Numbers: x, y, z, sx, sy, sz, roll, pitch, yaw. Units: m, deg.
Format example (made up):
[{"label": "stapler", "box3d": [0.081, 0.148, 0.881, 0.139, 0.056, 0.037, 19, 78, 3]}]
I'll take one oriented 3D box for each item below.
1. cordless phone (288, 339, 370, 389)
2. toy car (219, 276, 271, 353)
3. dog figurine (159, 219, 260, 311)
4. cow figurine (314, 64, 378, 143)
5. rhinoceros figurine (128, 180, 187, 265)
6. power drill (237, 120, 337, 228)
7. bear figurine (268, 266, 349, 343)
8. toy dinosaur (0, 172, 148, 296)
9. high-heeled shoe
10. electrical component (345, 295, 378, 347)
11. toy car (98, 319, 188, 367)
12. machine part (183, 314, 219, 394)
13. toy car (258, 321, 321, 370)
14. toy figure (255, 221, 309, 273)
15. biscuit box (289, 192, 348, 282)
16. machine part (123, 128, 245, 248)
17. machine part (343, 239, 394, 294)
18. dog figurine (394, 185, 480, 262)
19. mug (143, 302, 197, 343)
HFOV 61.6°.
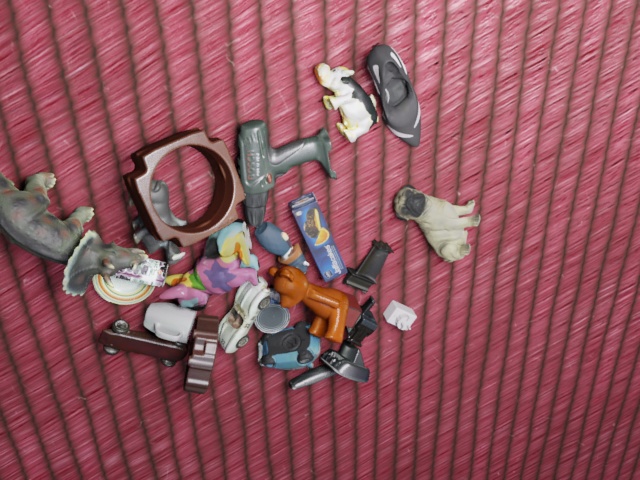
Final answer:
[{"label": "cordless phone", "box3d": [0.016, 0.328, 1.324, 0.184, 0.147, 0.088, -21, 98, -15]}, {"label": "toy car", "box3d": [-0.179, 0.172, 1.249, 0.056, 0.074, 0.201, 7, 118, -49]}, {"label": "dog figurine", "box3d": [-0.249, 0.060, 1.173, 0.219, 0.109, 0.191, -15, 120, -1]}, {"label": "cow figurine", "box3d": [0.058, -0.292, 1.088, 0.098, 0.068, 0.167, -31, 121, -2]}, {"label": "rhinoceros figurine", "box3d": [-0.339, -0.036, 1.131, 0.112, 0.073, 0.190, -16, 116, -16]}, {"label": "power drill", "box3d": [-0.072, -0.146, 1.132, 0.207, 0.086, 0.231, -9, 117, 0]}, {"label": "bear figurine", "box3d": [-0.033, 0.140, 1.209, 0.195, 0.120, 0.132, 23, 79, -28]}, {"label": "toy dinosaur", "box3d": [-0.537, -0.033, 1.019, 0.404, 0.192, 0.131, 38, 101, -26]}, {"label": "high-heeled shoe", "box3d": [0.164, -0.277, 1.074, 0.086, 0.145, 0.248, -33, 116, 6]}, {"label": "electrical component", "box3d": [0.109, 0.196, 1.332, 0.047, 0.075, 0.119, 31, 103, -22]}, {"label": "toy car", "box3d": [-0.408, 0.238, 1.253, 0.202, 0.053, 0.089, 18, 124, -22]}, {"label": "machine part", "box3d": [-0.273, 0.260, 1.229, 0.056, 0.179, 0.179, 11, 112, -13]}, {"label": "toy car", "box3d": [-0.067, 0.275, 1.318, 0.162, 0.109, 0.102, -17, 135, 6]}, {"label": "toy figure", "box3d": [-0.081, 0.020, 1.214, 0.154, 0.064, 0.058, 44, 62, -31]}, {"label": "biscuit box", "box3d": [-0.003, -0.004, 1.218, 0.063, 0.059, 0.202, -24, 118, 0]}, {"label": "machine part", "box3d": [-0.265, -0.104, 1.060, 0.201, 0.087, 0.200, -33, 118, -29]}, {"label": "machine part", "box3d": [0.118, 0.063, 1.289, 0.084, 0.039, 0.138, 28, 108, -17]}, {"label": "dog figurine", "box3d": [0.252, -0.033, 1.249, 0.191, 0.121, 0.172, 10, 110, -1]}, {"label": "mug", "box3d": [-0.345, 0.190, 1.218, 0.107, 0.110, 0.080, 16, 118, -4]}]
